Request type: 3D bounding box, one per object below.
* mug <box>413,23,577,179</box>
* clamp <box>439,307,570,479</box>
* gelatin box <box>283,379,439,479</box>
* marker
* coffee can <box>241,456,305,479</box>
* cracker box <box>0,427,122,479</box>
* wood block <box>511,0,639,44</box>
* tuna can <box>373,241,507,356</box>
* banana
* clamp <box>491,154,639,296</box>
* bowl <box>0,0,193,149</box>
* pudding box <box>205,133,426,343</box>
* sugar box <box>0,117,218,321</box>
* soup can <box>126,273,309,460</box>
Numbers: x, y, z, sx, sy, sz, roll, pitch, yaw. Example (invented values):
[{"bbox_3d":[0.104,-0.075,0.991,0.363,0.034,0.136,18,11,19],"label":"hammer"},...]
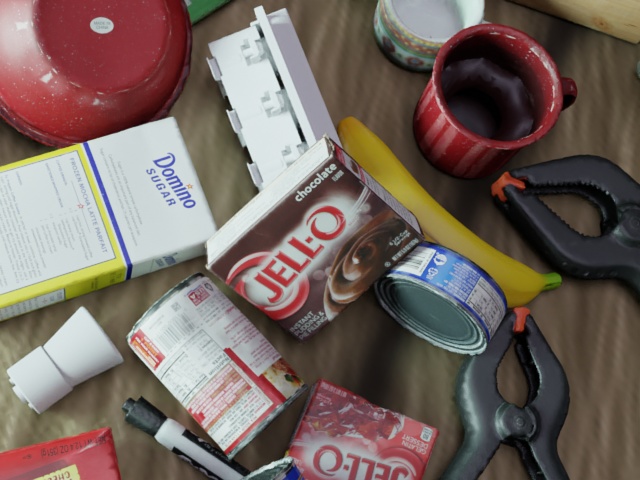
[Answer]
[{"bbox_3d":[0.125,-0.096,0.761,0.117,0.081,0.093,-11,76,-13],"label":"mug"},{"bbox_3d":[0.119,0.130,0.715,0.120,0.039,0.171,3,67,-16],"label":"clamp"},{"bbox_3d":[0.024,0.142,0.697,0.089,0.030,0.073,24,71,-2],"label":"gelatin box"},{"bbox_3d":[-0.075,0.139,0.685,0.121,0.020,0.020,34,70,1],"label":"marker"},{"bbox_3d":[-0.023,0.213,0.620,0.102,0.103,0.140,-31,88,-18],"label":"coffee can"},{"bbox_3d":[-0.178,0.231,0.610,0.164,0.072,0.214,-12,77,-14],"label":"cracker box"},{"bbox_3d":[0.173,-0.238,0.810,0.206,0.090,0.090,18,70,-5],"label":"wood block"},{"bbox_3d":[0.080,0.038,0.710,0.086,0.086,0.033,34,68,1],"label":"tuna can"},{"bbox_3d":[0.081,-0.011,0.747,0.198,0.037,0.069,39,26,0],"label":"banana"},{"bbox_3d":[0.230,-0.014,0.780,0.210,0.036,0.164,26,70,-2],"label":"clamp"},{"bbox_3d":[-0.151,-0.140,0.705,0.161,0.055,0.162,-1,92,-27],"label":"bowl"},{"bbox_3d":[-0.004,0.001,0.686,0.114,0.039,0.090,-43,118,14],"label":"pudding box"},{"bbox_3d":[-0.164,-0.011,0.701,0.176,0.048,0.093,-17,78,-19],"label":"sugar box"},{"bbox_3d":[-0.066,0.079,0.679,0.068,0.068,0.102,-41,84,-19],"label":"soup can"}]
